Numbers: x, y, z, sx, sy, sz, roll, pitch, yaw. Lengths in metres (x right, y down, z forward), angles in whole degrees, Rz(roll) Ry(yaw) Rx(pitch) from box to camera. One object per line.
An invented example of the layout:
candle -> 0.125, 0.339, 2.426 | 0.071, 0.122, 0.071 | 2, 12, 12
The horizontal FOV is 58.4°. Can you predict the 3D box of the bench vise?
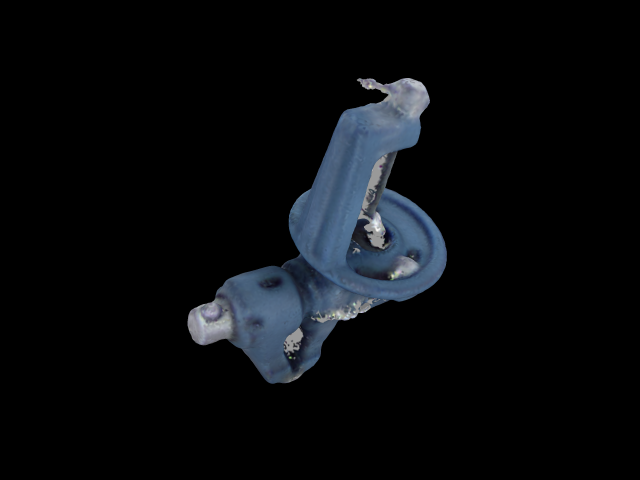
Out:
bench vise -> 0.013, 0.008, 0.395 | 0.121, 0.220, 0.208 | 33, 59, 23
